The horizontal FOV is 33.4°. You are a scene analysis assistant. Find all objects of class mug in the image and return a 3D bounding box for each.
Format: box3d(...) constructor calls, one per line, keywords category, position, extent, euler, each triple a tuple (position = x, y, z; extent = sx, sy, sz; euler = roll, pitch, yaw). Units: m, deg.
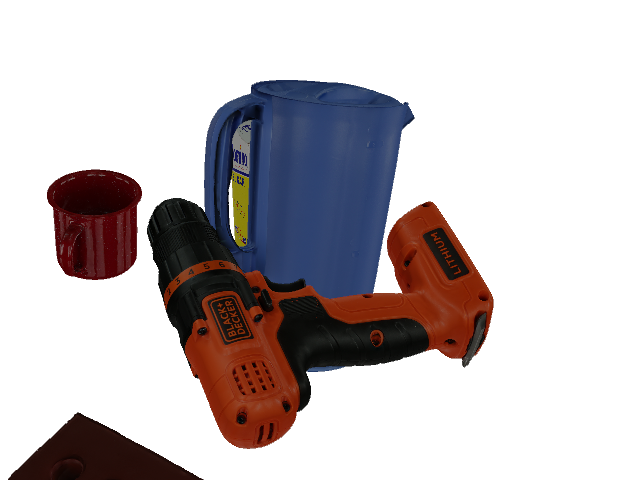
box3d(category="mug", position=(-0.229, -0.008, 1.069), extent=(0.093, 0.081, 0.117), euler=(10, 33, 8))

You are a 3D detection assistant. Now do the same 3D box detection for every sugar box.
box3d(category="sugar box", position=(-0.080, -0.054, 1.312), extent=(0.048, 0.176, 0.093), euler=(-11, 26, -16))

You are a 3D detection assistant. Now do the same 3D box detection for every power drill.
box3d(category="power drill", position=(-0.003, 0.030, 0.665), extent=(0.187, 0.184, 0.057), euler=(-13, -38, -18))

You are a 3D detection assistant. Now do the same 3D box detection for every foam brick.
box3d(category="foam brick", position=(-0.084, 0.119, 0.437), extent=(0.078, 0.051, 0.052), euler=(21, 45, 26))

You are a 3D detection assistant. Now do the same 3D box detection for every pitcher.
box3d(category="pitcher", position=(-0.013, -0.015, 0.922), extent=(0.149, 0.243, 0.144), euler=(10, 16, 13))
